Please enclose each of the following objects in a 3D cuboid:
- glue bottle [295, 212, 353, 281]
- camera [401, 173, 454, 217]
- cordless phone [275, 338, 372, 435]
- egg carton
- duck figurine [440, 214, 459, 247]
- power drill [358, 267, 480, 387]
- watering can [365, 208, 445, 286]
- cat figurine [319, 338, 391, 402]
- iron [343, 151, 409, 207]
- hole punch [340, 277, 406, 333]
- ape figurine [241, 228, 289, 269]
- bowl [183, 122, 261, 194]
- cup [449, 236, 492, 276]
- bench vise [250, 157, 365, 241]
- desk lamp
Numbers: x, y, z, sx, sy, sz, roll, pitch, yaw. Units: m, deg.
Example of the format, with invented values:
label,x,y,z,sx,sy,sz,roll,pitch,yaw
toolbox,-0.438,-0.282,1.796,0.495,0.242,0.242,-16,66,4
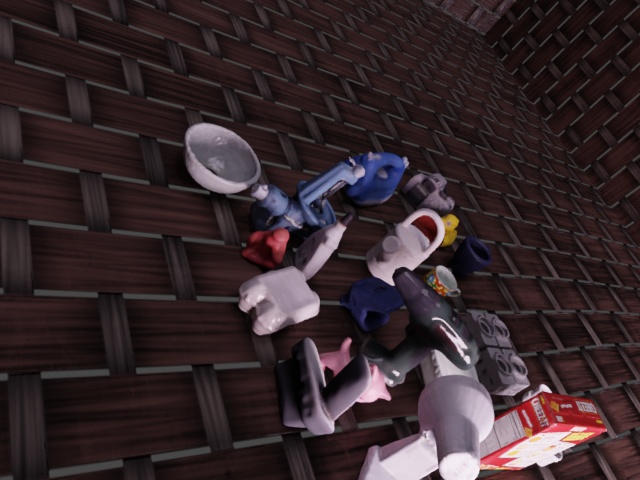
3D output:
label,x,y,z,sx,sy,sz,roll,pitch,yaw
glue bottle,0.010,0.004,1.112,0.037,0.173,0.078,24,39,-25
camera,0.327,-0.134,1.625,0.143,0.100,0.137,51,36,10
cordless phone,0.017,0.209,0.900,0.094,0.184,0.147,13,45,-36
egg carton,-0.071,0.106,1.017,0.151,0.069,0.107,-15,65,-50
duck figurine,0.338,-0.032,1.546,0.105,0.086,0.077,15,44,-34
power drill,0.170,0.176,1.062,0.230,0.208,0.076,38,36,-8
watering can,0.194,0.012,1.265,0.101,0.193,0.173,44,35,1
cat figurine,0.062,0.230,0.980,0.067,0.117,0.127,0,54,-44
iron,0.154,-0.174,1.461,0.259,0.141,0.118,-9,60,-48
hole punch,0.112,0.119,1.165,0.109,0.091,0.101,-19,68,-51
ape figurine,-0.092,0.009,1.076,0.076,0.092,0.077,-12,62,-49
bowl,-0.206,-0.150,1.141,0.168,0.074,0.167,26,39,-23
cup,0.394,0.049,1.510,0.118,0.094,0.091,-8,60,-48
bench vise,-0.022,-0.077,1.122,0.208,0.219,0.121,-3,56,-46
desk lamp,0.173,0.335,0.900,0.118,0.213,0.203,41,35,-3
